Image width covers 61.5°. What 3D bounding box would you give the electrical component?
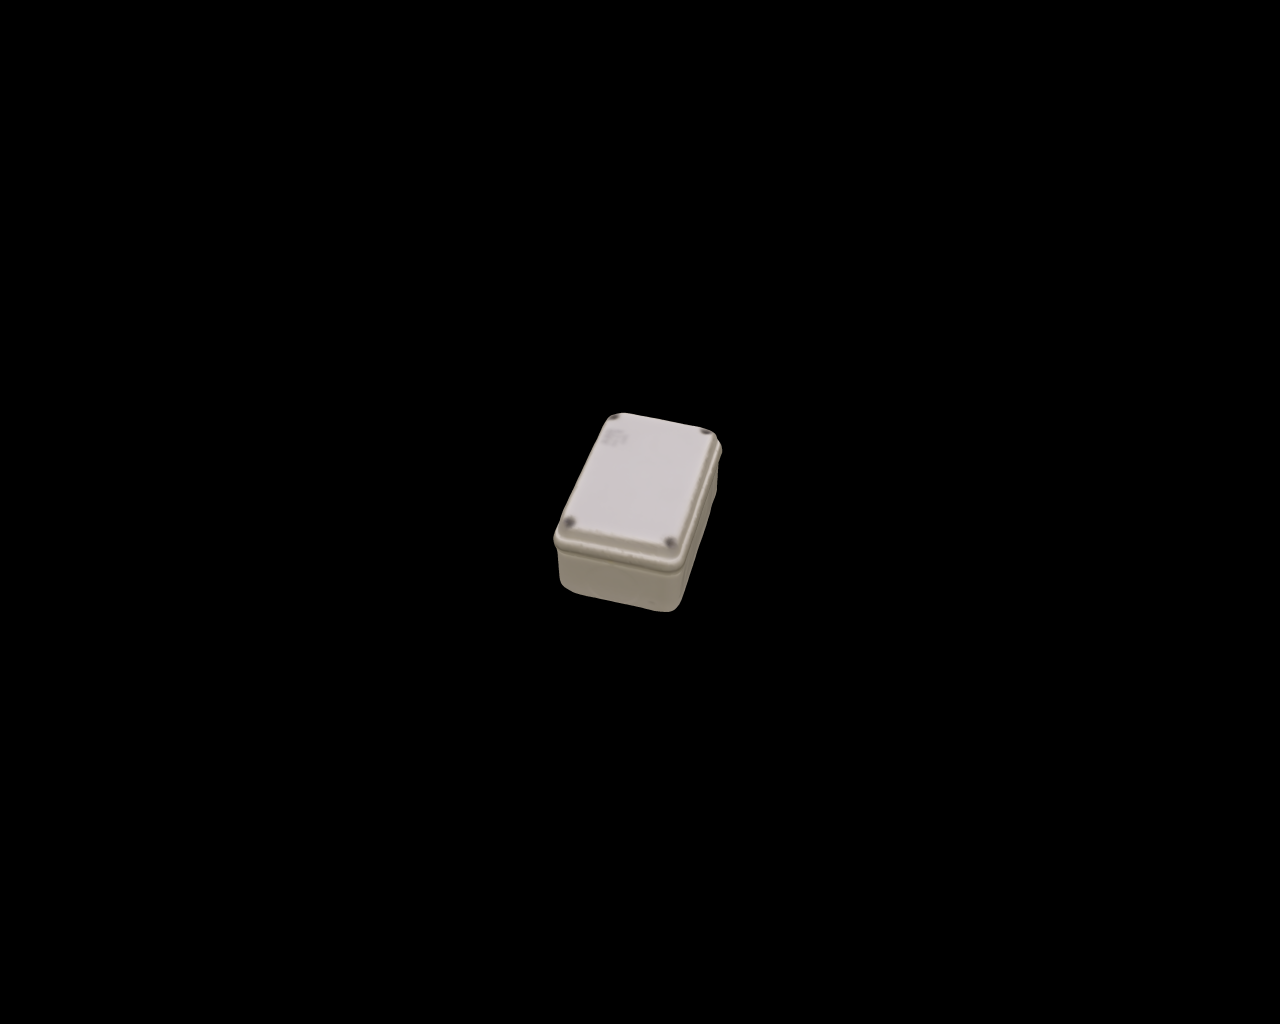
[{"bbox_3d":[0.001,-0.003,0.650,0.078,0.057,0.113,11,47,11],"label":"electrical component"}]
